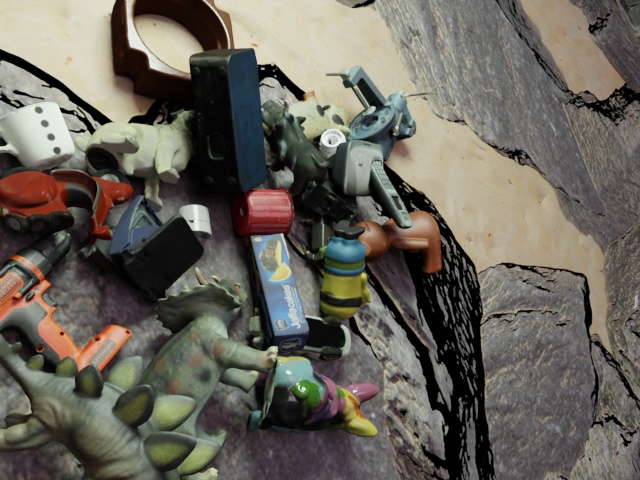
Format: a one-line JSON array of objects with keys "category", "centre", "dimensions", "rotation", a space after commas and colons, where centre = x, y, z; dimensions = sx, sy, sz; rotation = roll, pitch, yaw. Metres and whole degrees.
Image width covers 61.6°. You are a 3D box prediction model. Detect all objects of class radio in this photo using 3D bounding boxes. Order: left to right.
[{"category": "radio", "centre": [-0.147, -0.193, 0.885], "dimensions": [0.131, 0.073, 0.229], "rotation": [-56, 145, -65]}]

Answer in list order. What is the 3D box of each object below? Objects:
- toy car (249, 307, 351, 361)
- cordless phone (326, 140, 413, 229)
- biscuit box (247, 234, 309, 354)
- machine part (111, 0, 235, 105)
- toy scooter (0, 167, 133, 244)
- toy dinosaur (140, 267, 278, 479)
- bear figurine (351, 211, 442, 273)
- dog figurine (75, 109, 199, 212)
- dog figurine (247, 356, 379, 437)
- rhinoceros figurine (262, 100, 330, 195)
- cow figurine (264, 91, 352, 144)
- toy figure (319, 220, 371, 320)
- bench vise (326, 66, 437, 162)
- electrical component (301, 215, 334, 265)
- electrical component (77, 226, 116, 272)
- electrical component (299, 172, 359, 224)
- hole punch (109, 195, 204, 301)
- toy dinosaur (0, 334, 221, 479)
[{"category": "toy car", "centre": [-0.033, 0.165, 0.940], "dimensions": [0.201, 0.056, 0.073], "rotation": [16, 58, -29]}, {"category": "cordless phone", "centre": [0.098, -0.094, 1.015], "dimensions": [0.146, 0.089, 0.184], "rotation": [-4, 60, -58]}, {"category": "biscuit box", "centre": [-0.072, 0.084, 0.884], "dimensions": [0.059, 0.062, 0.203], "rotation": [-4, 51, -20]}, {"category": "machine part", "centre": [-0.257, -0.348, 0.948], "dimensions": [0.201, 0.087, 0.201], "rotation": [2, 72, -35]}, {"category": "toy scooter", "centre": [-0.345, -0.043, 0.730], "dimensions": [0.184, 0.075, 0.135], "rotation": [-7, 46, -27]}, {"category": "toy dinosaur", "centre": [-0.196, 0.217, 0.766], "dimensions": [0.192, 0.131, 0.405], "rotation": [30, 63, -5]}, {"category": "bear figurine", "centre": [0.148, 0.011, 1.112], "dimensions": [0.196, 0.120, 0.131], "rotation": [-17, 128, -15]}, {"category": "dog figurine", "centre": [-0.275, -0.164, 0.869], "dimensions": [0.172, 0.121, 0.191], "rotation": [37, 40, -24]}, {"category": "dog figurine", "centre": [0.006, 0.257, 0.862], "dimensions": [0.219, 0.191, 0.108], "rotation": [12, 62, -18]}, {"category": "rhinoceros figurine", "centre": [-0.054, -0.169, 0.952], "dimensions": [0.073, 0.112, 0.190], "rotation": [-23, 59, -19]}, {"category": "cow figurine", "centre": [-0.015, -0.228, 1.085], "dimensions": [0.195, 0.085, 0.127], "rotation": [-28, 92, -37]}, {"category": "toy figure", "centre": [0.040, 0.059, 0.986], "dimensions": [0.089, 0.082, 0.180], "rotation": [-13, 118, -28]}, {"category": "bench vise", "centre": [0.124, -0.293, 1.181], "dimensions": [0.240, 0.129, 0.223], "rotation": [47, 66, -34]}, {"category": "electrical component", "centre": [-0.002, -0.002, 1.038], "dimensions": [0.078, 0.045, 0.102], "rotation": [27, 57, -60]}, {"category": "electrical component", "centre": [-0.312, 0.015, 0.783], "dimensions": [0.063, 0.021, 0.094], "rotation": [54, 20, -14]}, {"category": "electrical component", "centre": [0.010, -0.098, 1.045], "dimensions": [0.134, 0.058, 0.115], "rotation": [34, 27, -24]}, {"category": "hole punch", "centre": [-0.253, 0.011, 0.795], "dimensions": [0.092, 0.142, 0.116], "rotation": [31, 66, 24]}, {"category": "toy dinosaur", "centre": [-0.233, 0.273, 0.651], "dimensions": [0.198, 0.105, 0.471], "rotation": [-39, 98, 2]}]
